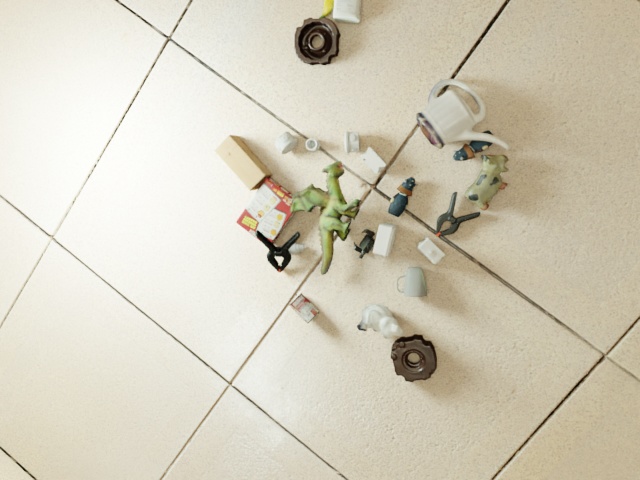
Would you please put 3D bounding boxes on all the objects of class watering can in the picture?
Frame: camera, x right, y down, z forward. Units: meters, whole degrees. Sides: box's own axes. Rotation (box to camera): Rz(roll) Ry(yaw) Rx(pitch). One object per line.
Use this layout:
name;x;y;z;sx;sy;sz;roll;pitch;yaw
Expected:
watering can;0.474;-0.394;1.763;0.223;0.352;0.103;-35;-20;13

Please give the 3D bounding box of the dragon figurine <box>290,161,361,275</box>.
dragon figurine;0.006;-0.095;1.894;0.243;0.408;0.123;28;8;5

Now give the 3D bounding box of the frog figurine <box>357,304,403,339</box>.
frog figurine;0.229;0.292;1.866;0.136;0.124;0.158;29;-20;-25
